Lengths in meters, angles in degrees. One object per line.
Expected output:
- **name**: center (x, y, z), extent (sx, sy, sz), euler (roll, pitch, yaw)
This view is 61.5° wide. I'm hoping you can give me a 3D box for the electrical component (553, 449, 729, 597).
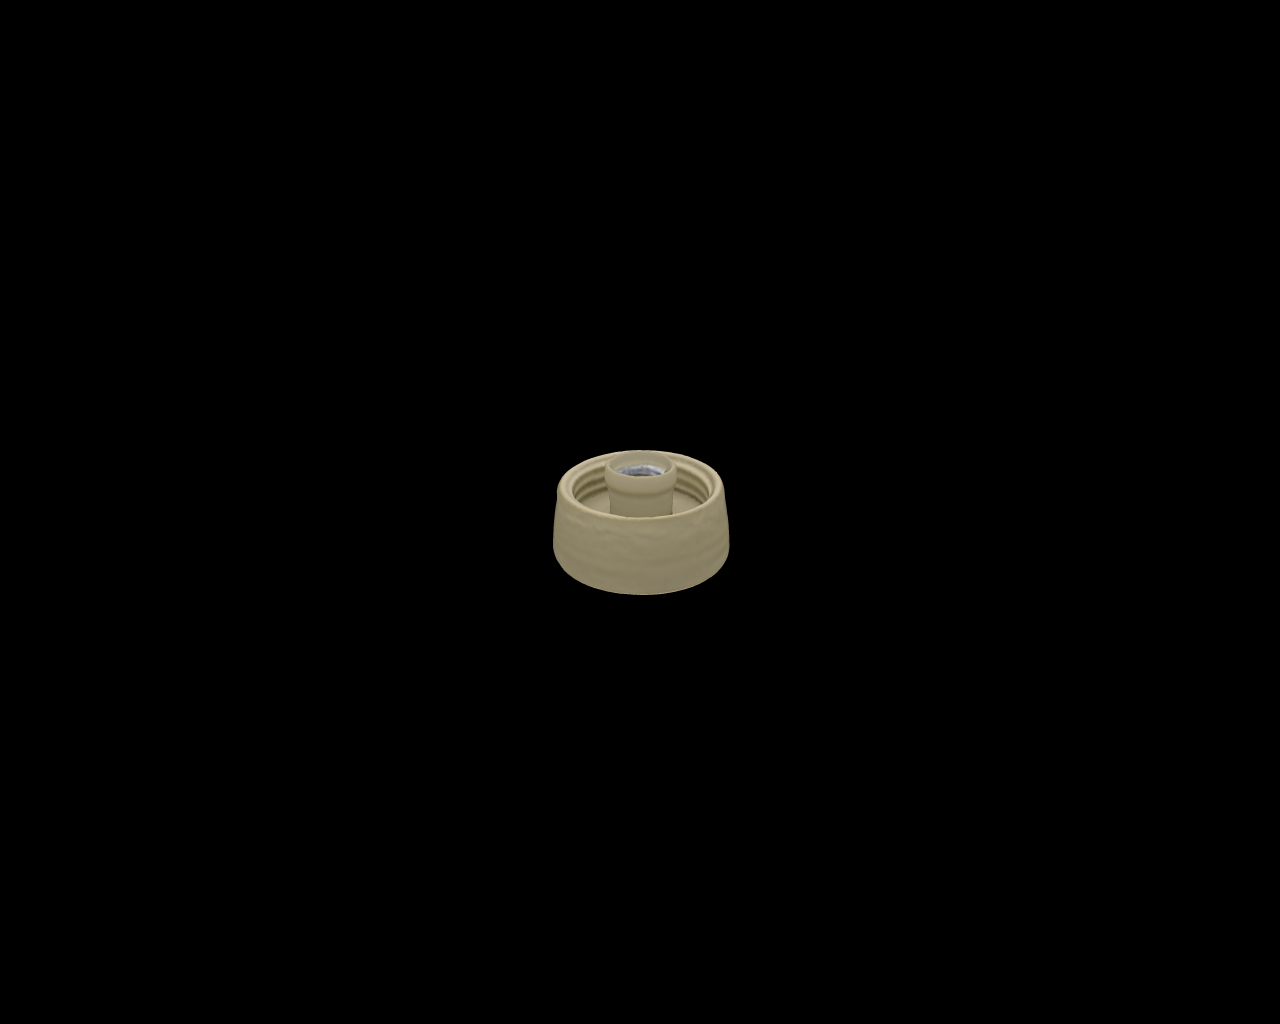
- **electrical component**: center (0.001, -0.003, 0.650), extent (0.108, 0.060, 0.108), euler (0, 27, 0)
